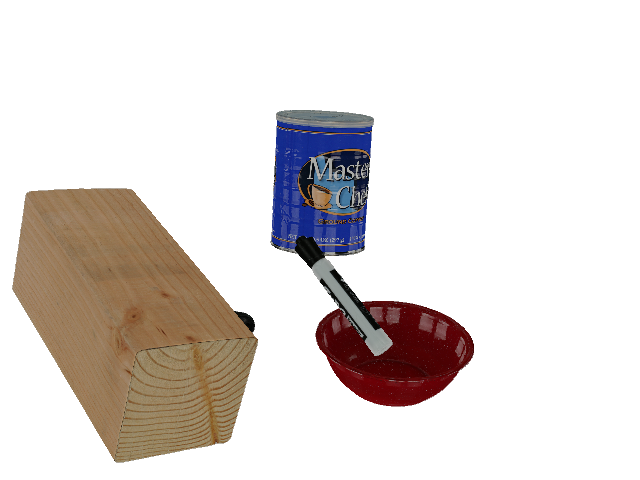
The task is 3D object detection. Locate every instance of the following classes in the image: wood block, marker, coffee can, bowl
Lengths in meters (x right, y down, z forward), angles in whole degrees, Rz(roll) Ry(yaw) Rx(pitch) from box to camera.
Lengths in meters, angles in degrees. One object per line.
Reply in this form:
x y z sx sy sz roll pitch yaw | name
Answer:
-0.139 0.051 0.760 0.090 0.091 0.206 -3 32 -35 | wood block
0.017 0.044 0.893 0.020 0.121 0.020 -33 -18 -12 | marker
0.001 -0.063 1.131 0.103 0.140 0.103 3 12 -1 | coffee can
0.074 0.123 1.095 0.162 0.055 0.162 3 25 -1 | bowl

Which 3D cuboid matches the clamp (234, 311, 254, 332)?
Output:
-0.199 0.082 1.159 0.210 0.036 0.164 18 20 26 | clamp
